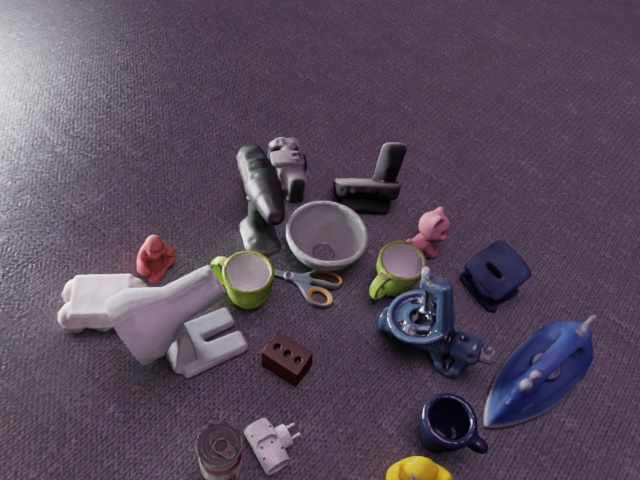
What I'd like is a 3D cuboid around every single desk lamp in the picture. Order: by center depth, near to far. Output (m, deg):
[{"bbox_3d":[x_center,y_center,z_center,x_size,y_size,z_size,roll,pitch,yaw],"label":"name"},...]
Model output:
[{"bbox_3d":[-0.231,0.135,0.946,0.204,0.213,0.117,-23,58,-23],"label":"desk lamp"}]

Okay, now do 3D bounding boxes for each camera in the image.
[{"bbox_3d":[-0.102,-0.163,1.267,0.137,0.101,0.143,-5,53,-12],"label":"camera"}]

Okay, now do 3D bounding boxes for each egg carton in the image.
[{"bbox_3d":[-0.387,0.115,1.031,0.150,0.069,0.107,-2,53,-9],"label":"egg carton"}]

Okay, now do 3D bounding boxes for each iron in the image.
[{"bbox_3d":[0.393,0.228,1.008,0.259,0.141,0.118,-33,63,-28],"label":"iron"}]

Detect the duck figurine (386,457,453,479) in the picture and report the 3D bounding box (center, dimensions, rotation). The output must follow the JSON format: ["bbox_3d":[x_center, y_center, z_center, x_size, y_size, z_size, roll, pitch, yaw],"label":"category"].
[{"bbox_3d":[0.161,0.371,0.899,0.104,0.086,0.077,7,52,-3],"label":"duck figurine"}]

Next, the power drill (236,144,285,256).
[{"bbox_3d":[-0.114,-0.065,1.122,0.076,0.208,0.229,-11,55,-15],"label":"power drill"}]

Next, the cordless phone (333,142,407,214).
[{"bbox_3d":[0.108,-0.147,1.232,0.147,0.185,0.094,-1,52,-9],"label":"cordless phone"}]

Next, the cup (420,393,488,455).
[{"bbox_3d":[0.214,0.319,0.942,0.117,0.095,0.092,34,56,18],"label":"cup"}]

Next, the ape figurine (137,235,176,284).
[{"bbox_3d":[-0.316,0.027,1.095,0.078,0.092,0.076,-17,56,-19],"label":"ape figurine"}]

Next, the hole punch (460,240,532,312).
[{"bbox_3d":[0.354,0.071,1.157,0.101,0.091,0.108,-24,59,-24],"label":"hole punch"}]

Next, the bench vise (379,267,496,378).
[{"bbox_3d":[0.217,0.134,1.006,0.207,0.220,0.121,14,52,3],"label":"bench vise"}]

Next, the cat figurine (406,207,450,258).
[{"bbox_3d":[0.217,-0.011,1.184,0.128,0.118,0.067,-30,62,-27],"label":"cat figurine"}]

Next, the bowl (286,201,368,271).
[{"bbox_3d":[0.011,0.004,1.170,0.167,0.075,0.167,4,52,-5],"label":"bowl"}]
